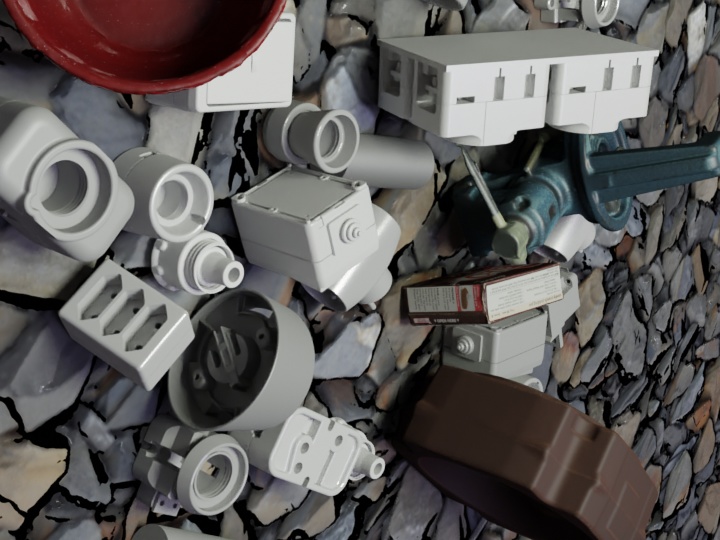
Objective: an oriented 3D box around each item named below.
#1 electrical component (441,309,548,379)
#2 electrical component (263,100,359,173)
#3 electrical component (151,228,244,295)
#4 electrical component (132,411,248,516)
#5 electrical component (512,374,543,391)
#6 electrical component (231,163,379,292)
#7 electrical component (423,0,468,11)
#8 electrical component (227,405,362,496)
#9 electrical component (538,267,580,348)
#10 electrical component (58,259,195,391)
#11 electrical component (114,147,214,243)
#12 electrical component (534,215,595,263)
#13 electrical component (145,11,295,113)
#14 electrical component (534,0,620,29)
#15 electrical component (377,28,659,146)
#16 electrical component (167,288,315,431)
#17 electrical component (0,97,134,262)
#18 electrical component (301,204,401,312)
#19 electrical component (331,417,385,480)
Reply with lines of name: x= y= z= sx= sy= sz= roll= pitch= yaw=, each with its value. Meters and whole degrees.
electrical component: x=0.119 y=0.068 z=0.983 sx=0.096 sy=0.062 sz=0.061 roll=-15 pitch=115 yaw=-45
electrical component: x=-0.035 y=-0.094 z=0.755 sx=0.045 sy=0.055 sz=0.045 roll=-20 pitch=118 yaw=-43
electrical component: x=-0.103 y=-0.004 z=0.706 sx=0.048 sy=0.062 sz=0.048 roll=-20 pitch=118 yaw=-43
electrical component: x=-0.115 y=0.135 z=0.747 sx=0.058 sy=0.057 sz=0.078 roll=29 pitch=82 yaw=-49
electrical component: x=0.145 y=0.122 z=1.043 sx=0.055 sy=0.047 sz=0.055 roll=-20 pitch=118 yaw=-43
electrical component: x=-0.033 y=-0.028 z=0.750 sx=0.062 sy=0.096 sz=0.061 roll=-36 pitch=128 yaw=-35
electrical component: x=0.066 y=-0.230 z=0.821 sx=0.055 sy=0.055 sz=0.047 roll=24 pitch=89 yaw=-50
electrical component: x=-0.052 y=0.129 z=0.814 sx=0.095 sy=0.059 sz=0.053 roll=34 pitch=78 yaw=-49
electrical component: x=0.185 y=0.031 z=1.060 sx=0.064 sy=0.042 sz=0.081 roll=-37 pitch=129 yaw=-36
electrical component: x=-0.144 y=0.042 z=0.681 sx=0.047 sy=0.066 sz=0.076 roll=-52 pitch=165 yaw=-22
electrical component: x=-0.126 y=-0.046 z=0.676 sx=0.055 sy=0.047 sz=0.055 roll=-20 pitch=118 yaw=-43
electrical component: x=0.206 y=-0.043 z=1.055 sx=0.079 sy=0.044 sz=0.077 roll=39 pitch=75 yaw=-48
electrical component: x=-0.090 y=-0.133 z=0.674 sx=0.096 sy=0.061 sz=0.061 roll=-13 pitch=113 yaw=-46
electrical component: x=0.199 y=-0.242 z=0.965 sx=0.066 sy=0.055 sz=0.048 roll=-25 pitch=121 yaw=-41
electrical component: x=0.119 y=-0.143 z=0.829 sx=0.186 sy=0.105 sz=0.060 roll=-9 pitch=114 yaw=-25
electrical component: x=-0.082 y=0.062 z=0.728 sx=0.064 sy=0.099 sz=0.099 roll=23 pitch=86 yaw=-56
electrical component: x=-0.177 y=-0.050 z=0.608 sx=0.053 sy=0.059 sz=0.095 roll=-58 pitch=138 yaw=-16
electrical component: x=0.000 y=0.000 z=0.838 sx=0.077 sy=0.044 sz=0.079 roll=-54 pitch=137 yaw=-20
electrical component: x=-0.008 y=0.149 z=0.869 sx=0.048 sy=0.062 sz=0.048 roll=-20 pitch=119 yaw=-43
